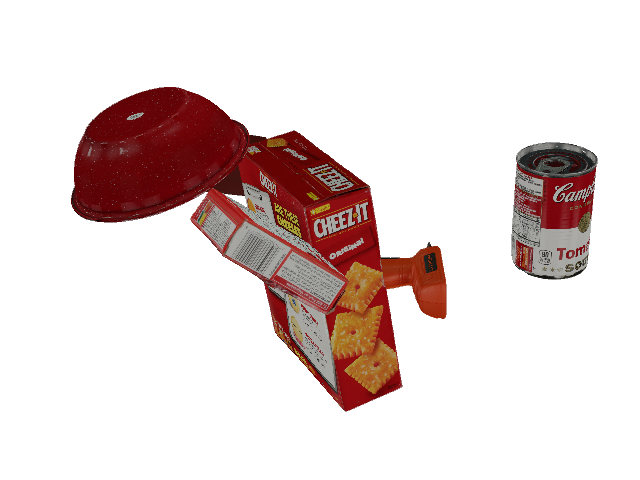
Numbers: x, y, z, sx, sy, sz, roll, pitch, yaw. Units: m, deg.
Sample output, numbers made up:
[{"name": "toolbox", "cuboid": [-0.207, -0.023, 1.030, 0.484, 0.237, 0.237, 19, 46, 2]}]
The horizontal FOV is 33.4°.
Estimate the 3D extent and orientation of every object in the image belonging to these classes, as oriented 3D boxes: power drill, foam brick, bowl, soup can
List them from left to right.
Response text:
[{"name": "bowl", "cuboid": [-0.143, -0.082, 0.890, 0.162, 0.055, 0.162, -15, 31, 9]}, {"name": "foam brick", "cuboid": [-0.099, -0.085, 1.169, 0.078, 0.051, 0.053, 7, 29, -5]}, {"name": "power drill", "cuboid": [0.051, 0.057, 1.241, 0.187, 0.057, 0.184, 0, 28, 3]}, {"name": "soup can", "cuboid": [0.202, -0.026, 0.930, 0.068, 0.102, 0.068, -2, 27, 1]}]

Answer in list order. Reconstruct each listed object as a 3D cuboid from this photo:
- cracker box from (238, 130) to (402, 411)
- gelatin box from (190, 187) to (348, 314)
[{"name": "cracker box", "cuboid": [0.000, 0.024, 0.989, 0.072, 0.214, 0.164, -20, 30, -18]}, {"name": "gelatin box", "cuboid": [-0.033, 0.007, 0.690, 0.089, 0.030, 0.073, 31, 4, -29]}]
